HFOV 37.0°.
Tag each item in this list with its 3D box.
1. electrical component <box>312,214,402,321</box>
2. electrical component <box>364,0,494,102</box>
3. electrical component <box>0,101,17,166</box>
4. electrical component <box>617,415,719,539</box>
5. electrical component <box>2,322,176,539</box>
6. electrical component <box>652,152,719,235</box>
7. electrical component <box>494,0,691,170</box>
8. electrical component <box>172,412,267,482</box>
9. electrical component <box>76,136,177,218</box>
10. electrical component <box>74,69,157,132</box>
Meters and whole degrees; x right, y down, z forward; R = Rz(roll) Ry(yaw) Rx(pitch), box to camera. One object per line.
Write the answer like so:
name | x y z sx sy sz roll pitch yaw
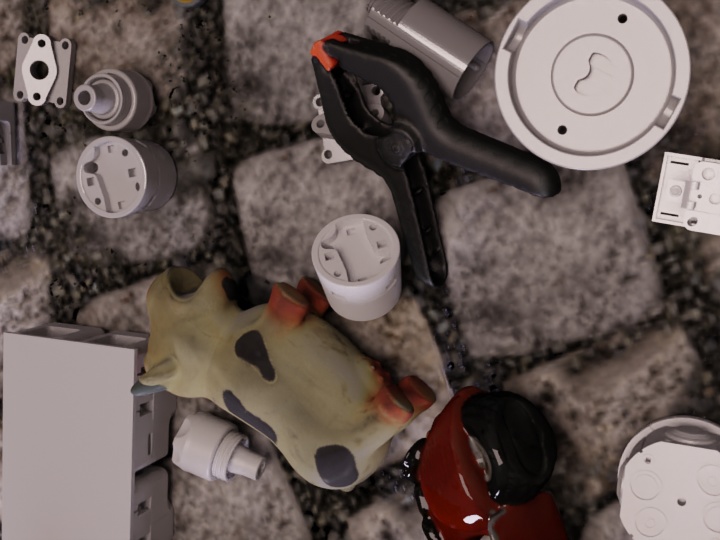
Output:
electrical component | 0.000 0.000 0.685 0.055 0.047 0.055 -4 56 6
electrical component | 0.038 -0.145 0.669 0.081 0.043 0.043 36 107 13
electrical component | -0.305 -0.105 0.794 0.089 0.050 0.055 2 97 20
electrical component | 0.193 0.130 0.639 0.080 0.051 0.080 2 97 20
electrical component | -0.195 0.137 0.775 0.105 0.060 0.186 6 98 19
electrical component | 0.209 -0.040 0.609 0.081 0.064 0.042 11 101 18
electrical component | 0.137 -0.112 0.627 0.108 0.060 0.108 2 95 18
electrical component | -0.096 0.127 0.748 0.062 0.043 0.043 20 102 16
electrical component | -0.161 -0.065 0.748 0.055 0.047 0.055 2 97 20
electrical component | -0.171 -0.117 0.738 0.043 0.062 0.043 2 97 20
